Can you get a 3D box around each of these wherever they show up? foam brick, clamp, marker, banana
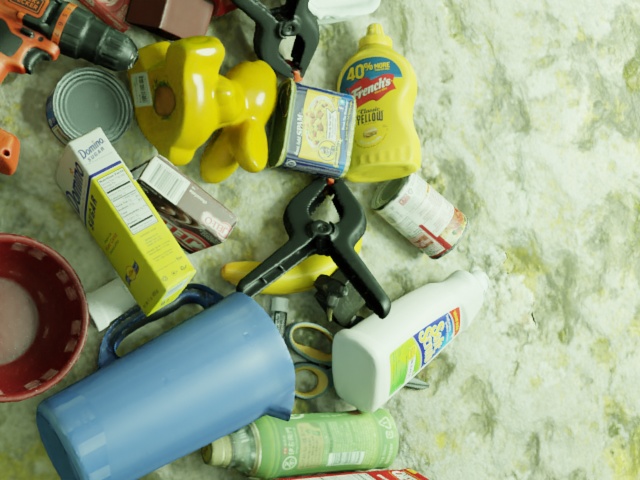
[{"bbox_3d":[-0.161,-0.245,1.147,0.078,0.053,0.051,12,94,-59],"label":"foam brick"},{"bbox_3d":[-0.008,0.001,1.186,0.164,0.036,0.210,2,46,-3],"label":"clamp"},{"bbox_3d":[-0.049,0.125,1.194,0.020,0.020,0.121,11,77,-28],"label":"marker"},{"bbox_3d":[-0.019,0.025,1.220,0.197,0.037,0.070,-25,73,-32],"label":"banana"},{"bbox_3d":[-0.051,-0.245,1.187,0.120,0.171,0.039,-13,45,-12],"label":"clamp"}]

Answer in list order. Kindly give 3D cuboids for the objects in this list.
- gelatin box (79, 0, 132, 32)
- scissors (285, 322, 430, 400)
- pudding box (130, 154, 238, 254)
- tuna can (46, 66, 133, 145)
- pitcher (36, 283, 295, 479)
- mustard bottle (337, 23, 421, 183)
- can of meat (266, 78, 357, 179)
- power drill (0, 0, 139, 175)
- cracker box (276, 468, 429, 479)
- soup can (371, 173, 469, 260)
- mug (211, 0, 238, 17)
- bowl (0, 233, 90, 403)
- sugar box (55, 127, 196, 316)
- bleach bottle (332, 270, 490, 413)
[{"bbox_3d":[-0.217,-0.278,1.157,0.073,0.030,0.089,40,65,-18],"label":"gelatin box"},{"bbox_3d":[0.035,0.165,1.237,0.201,0.016,0.096,33,69,-21],"label":"scissors"},{"bbox_3d":[-0.153,-0.035,1.120,0.113,0.090,0.039,41,63,-18],"label":"pudding box"},{"bbox_3d":[-0.242,-0.136,1.118,0.086,0.034,0.086,5,80,-29],"label":"tuna can"},{"bbox_3d":[-0.160,0.151,1.076,0.242,0.149,0.145,-26,110,-27],"label":"pitcher"},{"bbox_3d":[0.068,-0.167,1.262,0.058,0.096,0.191,31,54,-59],"label":"mustard bottle"},{"bbox_3d":[-0.009,-0.124,1.210,0.083,0.058,0.102,10,83,-20],"label":"can of meat"},{"bbox_3d":[-0.295,-0.161,1.056,0.184,0.057,0.187,23,69,-1],"label":"power drill"},{"bbox_3d":[0.015,0.337,1.146,0.213,0.072,0.164,2,100,-30],"label":"cracker box"},{"bbox_3d":[0.120,-0.033,1.286,0.102,0.069,0.068,39,66,-18],"label":"soup can"},{"bbox_3d":[-0.103,-0.311,1.187,0.081,0.093,0.117,-30,126,-25],"label":"mug"},{"bbox_3d":[-0.310,0.077,1.034,0.161,0.055,0.162,5,80,-29],"label":"bowl"},{"bbox_3d":[-0.198,-0.016,1.069,0.048,0.093,0.176,-35,85,-30],"label":"sugar box"},{"bbox_3d":[0.118,0.096,1.244,0.250,0.068,0.102,-33,136,-38],"label":"bleach bottle"}]
